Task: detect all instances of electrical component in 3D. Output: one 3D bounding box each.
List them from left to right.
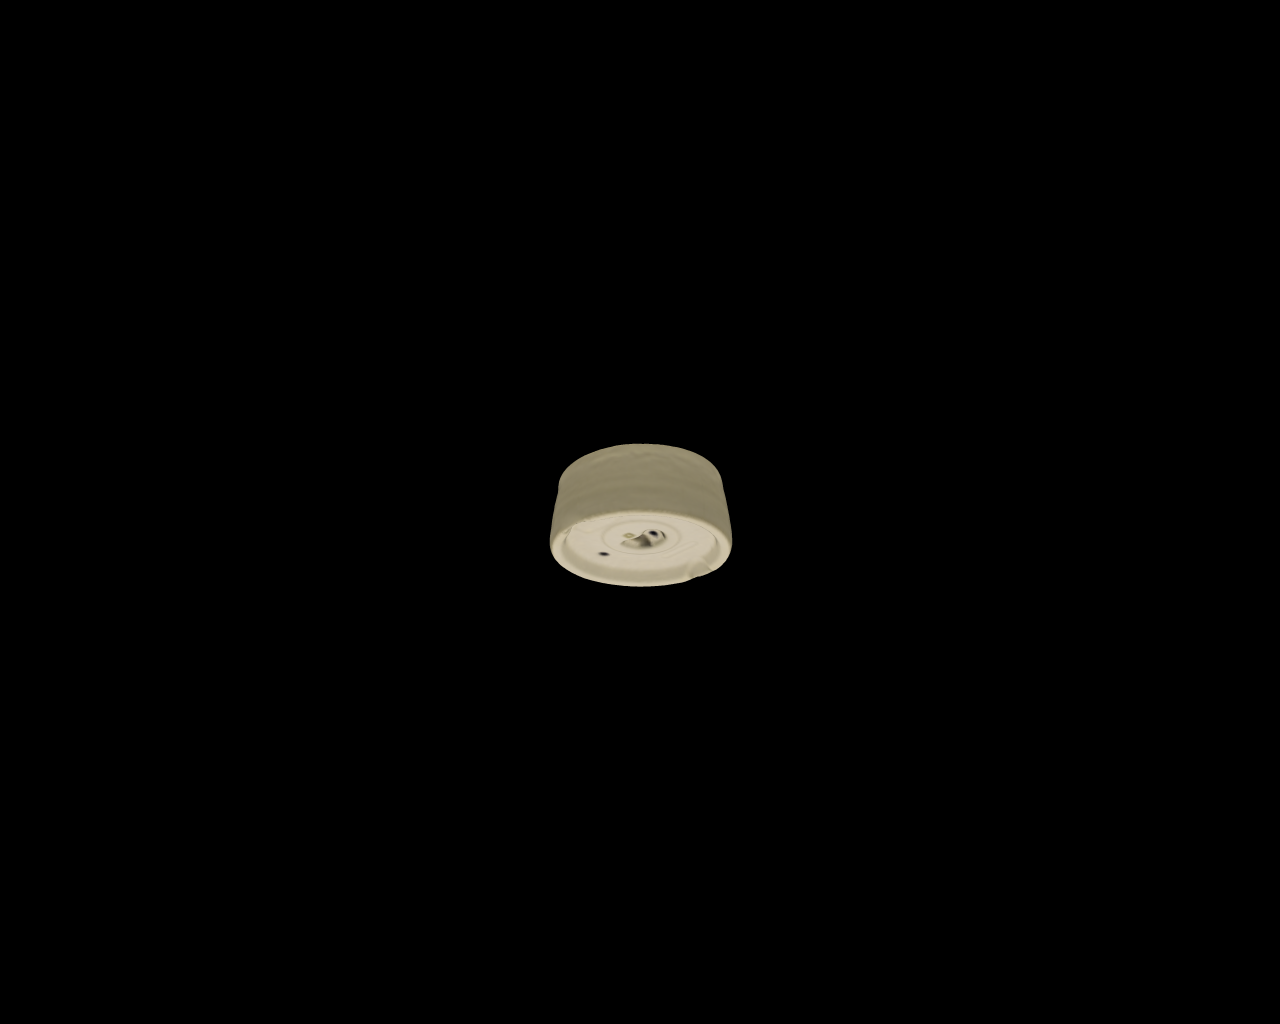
[{"bbox_3d":[0.001,-0.003,0.650,0.108,0.060,0.108,0,-27,0],"label":"electrical component"}]
